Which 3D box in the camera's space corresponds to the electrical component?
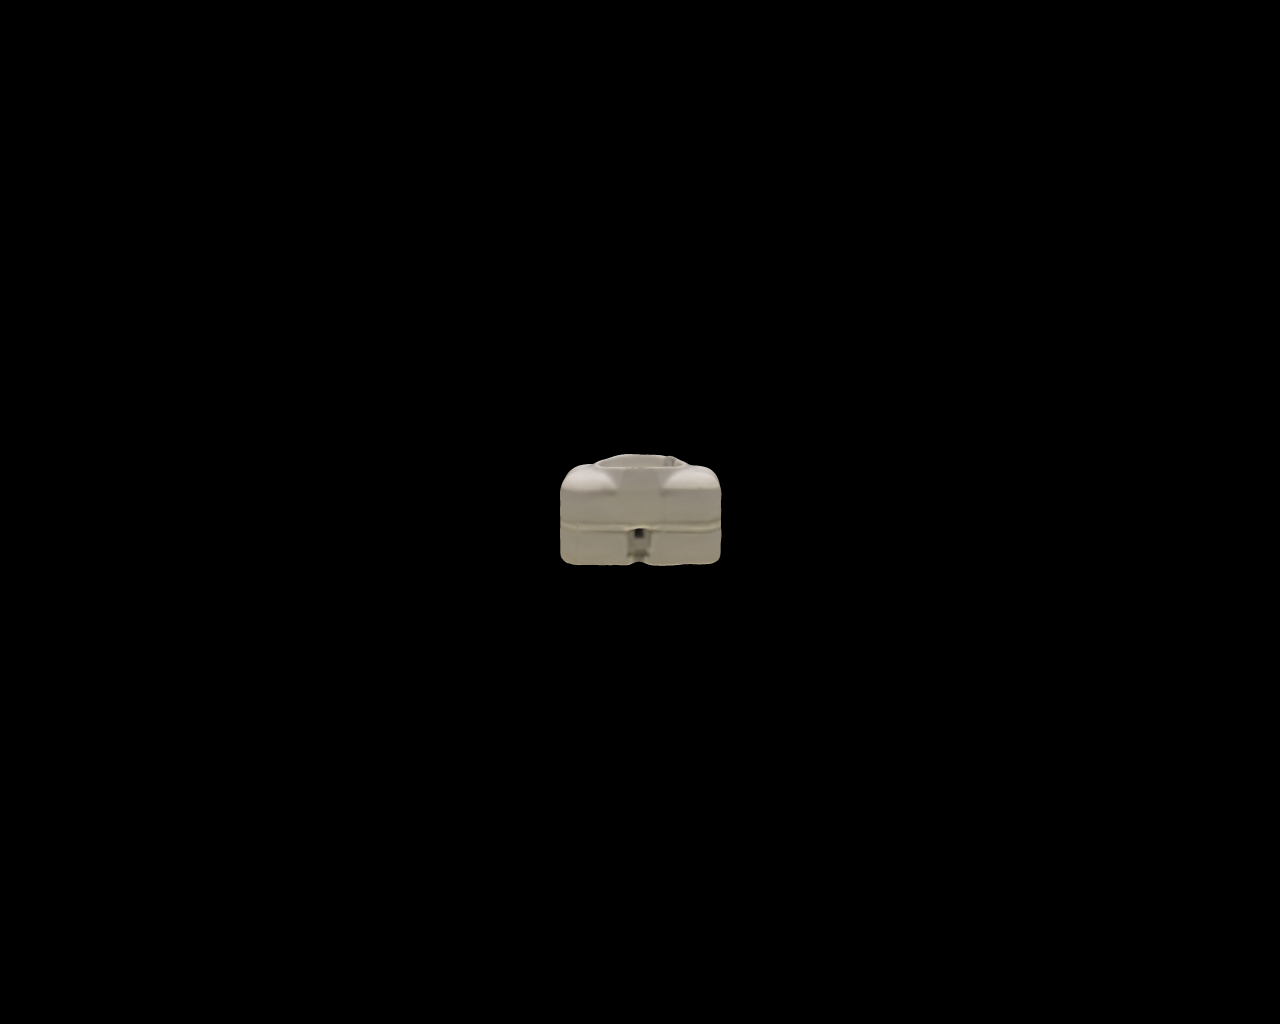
[{"bbox_3d":[0.001,-0.003,0.650,0.095,0.059,0.054,0,12,2],"label":"electrical component"}]
